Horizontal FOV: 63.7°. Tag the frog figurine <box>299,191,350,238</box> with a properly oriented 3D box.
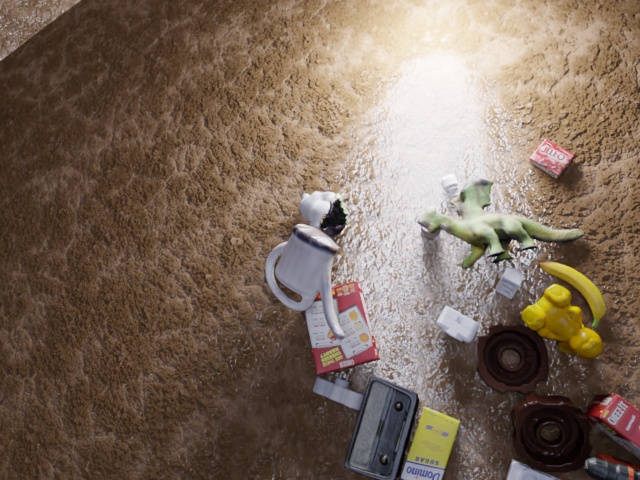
[{"bbox_3d":[0.005,-0.076,1.501,0.160,0.122,0.138,10,84,54],"label":"frog figurine"}]

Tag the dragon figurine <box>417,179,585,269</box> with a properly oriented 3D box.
[{"bbox_3d":[0.458,-0.062,1.360,0.411,0.120,0.247,-12,66,-6],"label":"dragon figurine"}]

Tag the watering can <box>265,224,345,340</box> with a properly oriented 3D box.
[{"bbox_3d":[-0.019,0.092,1.357,0.352,0.103,0.223,32,101,41],"label":"watering can"}]
